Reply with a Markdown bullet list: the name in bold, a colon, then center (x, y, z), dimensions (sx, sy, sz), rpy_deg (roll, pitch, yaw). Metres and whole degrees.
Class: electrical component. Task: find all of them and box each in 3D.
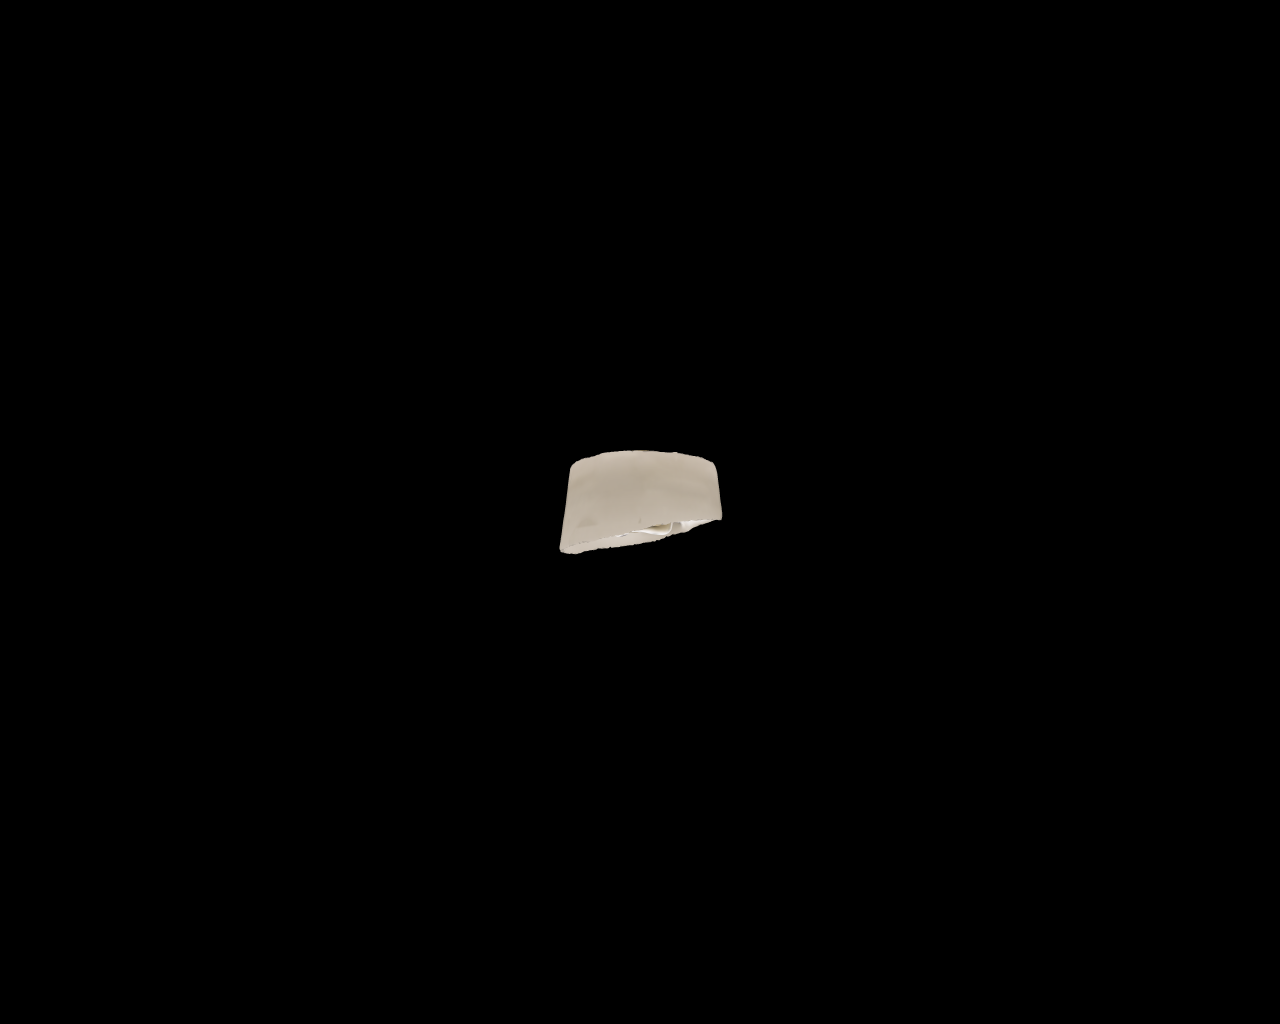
- **electrical component**: center (0.001, -0.003, 0.650), dimensions (0.099, 0.064, 0.099), rpy_deg (0, -12, 0)
